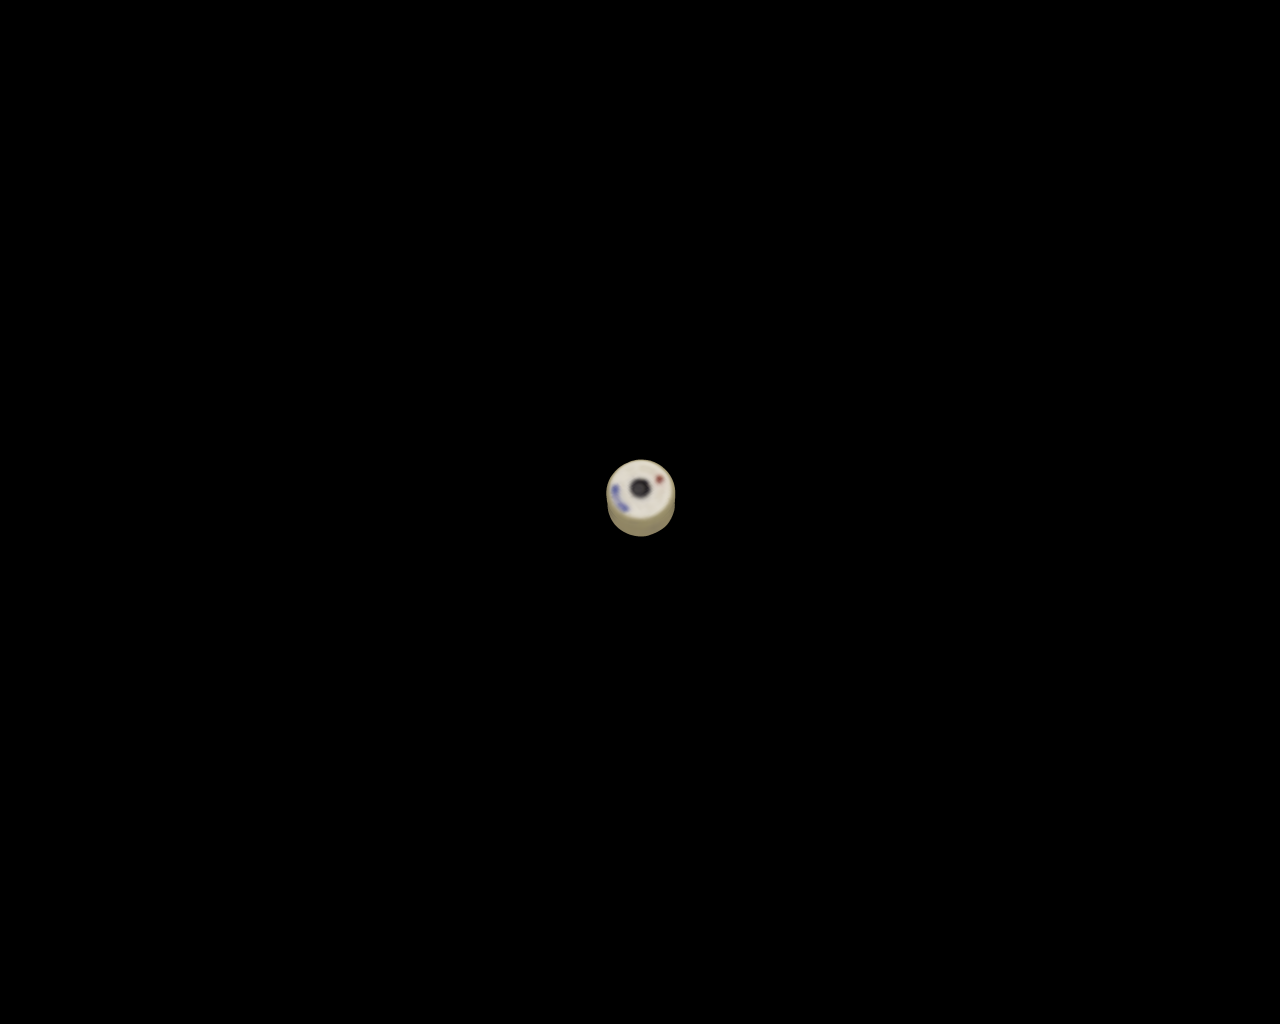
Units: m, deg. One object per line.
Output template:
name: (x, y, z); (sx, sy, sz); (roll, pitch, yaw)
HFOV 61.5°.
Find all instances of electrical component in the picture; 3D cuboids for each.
electrical component: (0.001, -0.003, 0.650); (0.040, 0.040, 0.078); (0, -19, 0)
